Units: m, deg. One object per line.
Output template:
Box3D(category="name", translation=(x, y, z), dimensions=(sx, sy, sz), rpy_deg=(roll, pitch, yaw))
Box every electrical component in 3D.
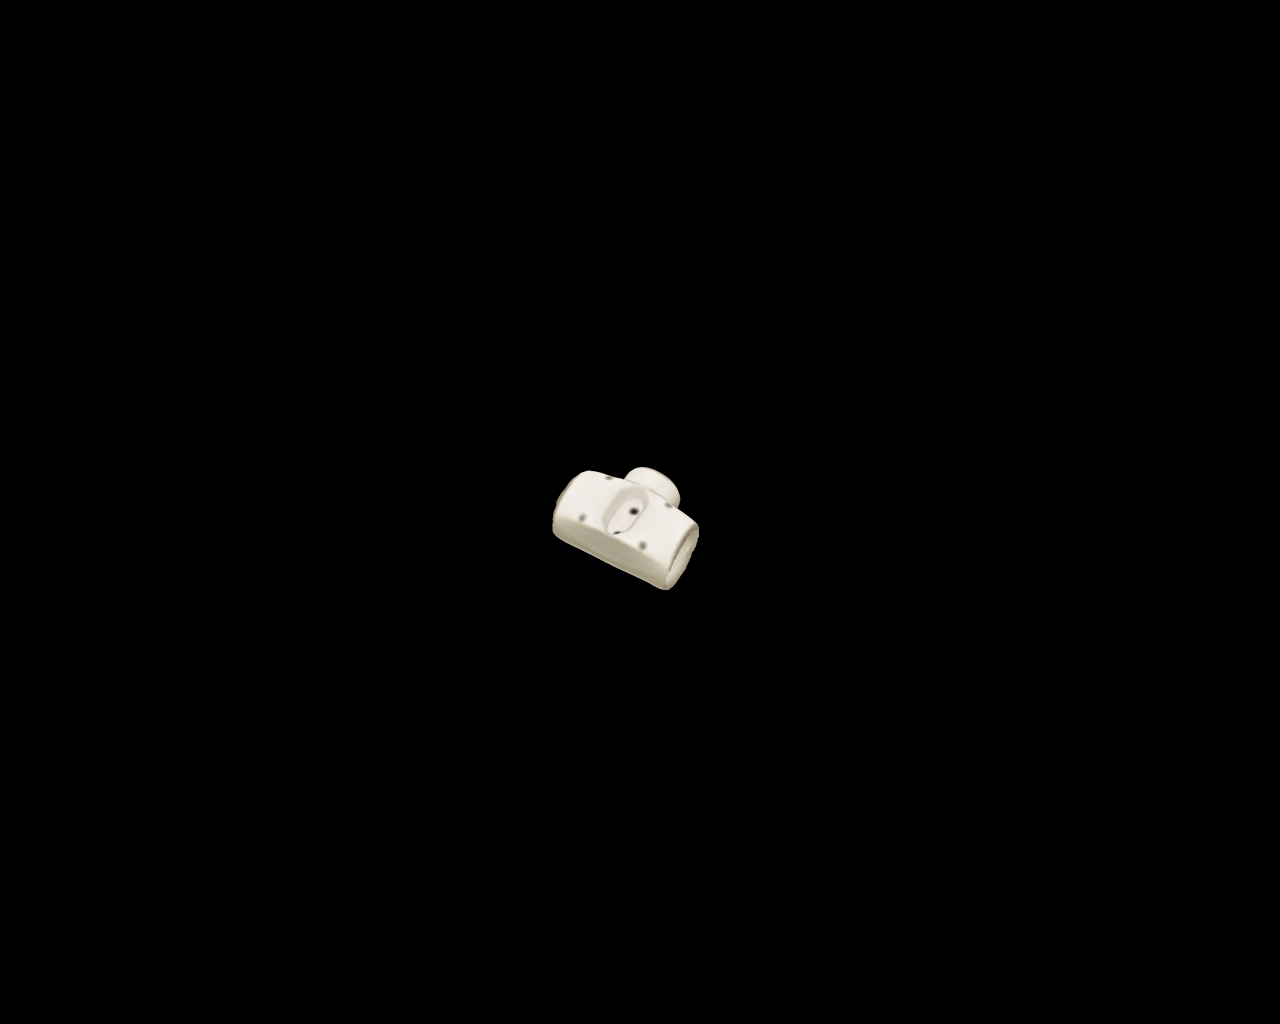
Box3D(category="electrical component", translation=(0.001, -0.003, 0.650), dimensions=(0.077, 0.079, 0.043), rpy_deg=(26, -30, 17))
